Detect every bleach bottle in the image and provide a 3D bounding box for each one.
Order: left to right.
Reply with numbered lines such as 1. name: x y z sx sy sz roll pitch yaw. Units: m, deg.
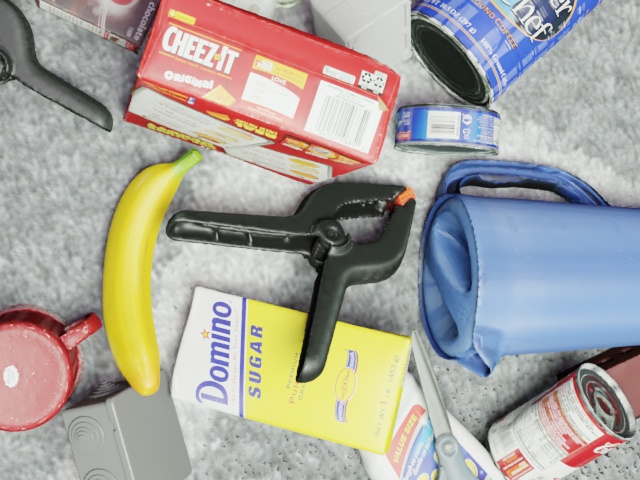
1. bleach bottle: 0.085 0.192 0.881 0.102 0.068 0.251 -45 96 -7

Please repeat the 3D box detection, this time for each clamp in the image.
1. clamp: -0.238 -0.130 0.822 0.120 0.039 0.171 -21 95 -12
2. clamp: -0.005 0.001 0.832 0.164 0.036 0.209 42 49 12

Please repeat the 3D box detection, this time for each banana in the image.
1. banana: -0.139 0.022 0.825 0.037 0.070 0.198 23 67 -44

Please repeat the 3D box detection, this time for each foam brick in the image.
1. foam brick: 0.253 0.126 0.917 0.078 0.053 0.051 -23 96 -11

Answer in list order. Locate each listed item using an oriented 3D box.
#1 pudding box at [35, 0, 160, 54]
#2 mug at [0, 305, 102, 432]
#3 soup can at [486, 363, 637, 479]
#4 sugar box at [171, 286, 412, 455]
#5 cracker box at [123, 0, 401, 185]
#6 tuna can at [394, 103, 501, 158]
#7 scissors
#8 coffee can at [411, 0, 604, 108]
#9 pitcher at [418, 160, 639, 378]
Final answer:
1. pudding box: -0.160 -0.216 0.836 0.090 0.039 0.113 24 86 -11
2. mug: -0.217 0.092 0.809 0.117 0.081 0.093 -30 96 -9
3. soup can: 0.194 0.154 0.864 0.068 0.068 0.102 44 121 -9
4. sugar box: -0.022 0.100 0.834 0.176 0.048 0.093 12 86 9
5. cracker box: -0.051 -0.103 0.771 0.164 0.214 0.072 19 86 -11
6. tuna can: 0.104 -0.088 0.867 0.086 0.086 0.034 4 89 -11
7. scissors: 0.088 0.180 0.842 0.096 0.016 0.202 -31 92 -7
8. coffee can: 0.151 -0.189 0.865 0.140 0.103 0.103 -43 98 -7
9. pitcher: 0.209 0.020 0.876 0.242 0.145 0.149 0 105 -15
